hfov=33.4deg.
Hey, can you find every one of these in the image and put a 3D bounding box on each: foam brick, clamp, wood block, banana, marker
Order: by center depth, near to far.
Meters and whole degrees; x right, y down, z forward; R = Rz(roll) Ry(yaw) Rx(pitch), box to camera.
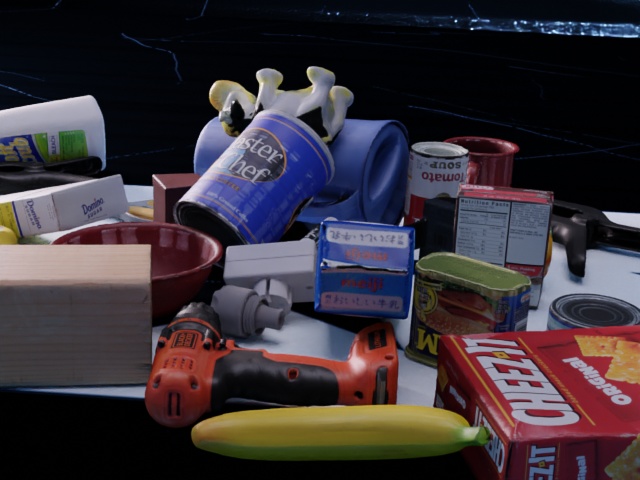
[{"bbox_3d":[0.015,0.129,0.726,0.198,0.037,0.069,-3,-20,7],"label":"banana"},{"bbox_3d":[-0.237,0.059,0.849,0.206,0.091,0.090,0,19,-8],"label":"wood block"},{"bbox_3d":[-0.007,0.001,1.061,0.020,0.020,0.121,9,19,17],"label":"marker"},{"bbox_3d":[-0.146,-0.028,1.134,0.052,0.078,0.051,-6,19,-23],"label":"foam brick"},{"bbox_3d":[0.309,-0.009,1.199,0.164,0.036,0.210,-3,20,-17],"label":"clamp"},{"bbox_3d":[-0.342,-0.074,1.307,0.171,0.039,0.120,-8,17,-21],"label":"clamp"}]

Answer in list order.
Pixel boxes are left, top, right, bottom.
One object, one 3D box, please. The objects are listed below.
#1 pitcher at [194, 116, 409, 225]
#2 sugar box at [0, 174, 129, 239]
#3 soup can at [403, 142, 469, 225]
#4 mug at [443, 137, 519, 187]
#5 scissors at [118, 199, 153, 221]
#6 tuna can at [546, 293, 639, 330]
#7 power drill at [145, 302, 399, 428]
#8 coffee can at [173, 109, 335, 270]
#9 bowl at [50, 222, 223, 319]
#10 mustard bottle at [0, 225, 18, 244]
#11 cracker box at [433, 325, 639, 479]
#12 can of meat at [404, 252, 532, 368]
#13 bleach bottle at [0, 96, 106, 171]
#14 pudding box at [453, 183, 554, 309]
[{"bbox_3d":[-0.027,-0.078,1.235,0.243,0.145,0.149,8,-13,28],"label":"pitcher"},{"bbox_3d":[-0.289,-0.028,1.094,0.177,0.048,0.093,-4,12,39],"label":"sugar box"},{"bbox_3d":[0.131,-0.054,1.209,0.068,0.102,0.068,3,19,-1],"label":"soup can"},{"bbox_3d":[0.193,-0.074,1.306,0.093,0.081,0.117,6,19,12],"label":"mug"},{"bbox_3d":[-0.236,-0.042,1.254,0.202,0.016,0.096,16,20,30],"label":"scissors"},{"bbox_3d":[0.244,0.078,0.943,0.086,0.034,0.086,2,20,-1],"label":"tuna can"},{"bbox_3d":[-0.035,0.094,0.829,0.187,0.057,0.184,1,17,0],"label":"power drill"},{"bbox_3d":[-0.065,-0.048,1.076,0.103,0.103,0.140,17,56,36],"label":"coffee can"},{"bbox_3d":[-0.170,0.032,0.988,0.162,0.055,0.162,2,19,-1],"label":"bowl"},{"bbox_3d":[-0.349,0.009,1.028,0.192,0.058,0.096,15,23,33],"label":"mustard bottle"},{"bbox_3d":[0.206,0.120,0.755,0.213,0.072,0.164,-2,19,-10],"label":"cracker box"},{"bbox_3d":[0.124,0.064,0.890,0.102,0.084,0.057,17,23,36],"label":"can of meat"},{"bbox_3d":[-0.403,-0.116,1.358,0.250,0.103,0.068,-13,48,-21],"label":"bleach bottle"},{"bbox_3d":[0.172,0.005,1.021,0.090,0.113,0.039,7,23,12],"label":"pudding box"}]
